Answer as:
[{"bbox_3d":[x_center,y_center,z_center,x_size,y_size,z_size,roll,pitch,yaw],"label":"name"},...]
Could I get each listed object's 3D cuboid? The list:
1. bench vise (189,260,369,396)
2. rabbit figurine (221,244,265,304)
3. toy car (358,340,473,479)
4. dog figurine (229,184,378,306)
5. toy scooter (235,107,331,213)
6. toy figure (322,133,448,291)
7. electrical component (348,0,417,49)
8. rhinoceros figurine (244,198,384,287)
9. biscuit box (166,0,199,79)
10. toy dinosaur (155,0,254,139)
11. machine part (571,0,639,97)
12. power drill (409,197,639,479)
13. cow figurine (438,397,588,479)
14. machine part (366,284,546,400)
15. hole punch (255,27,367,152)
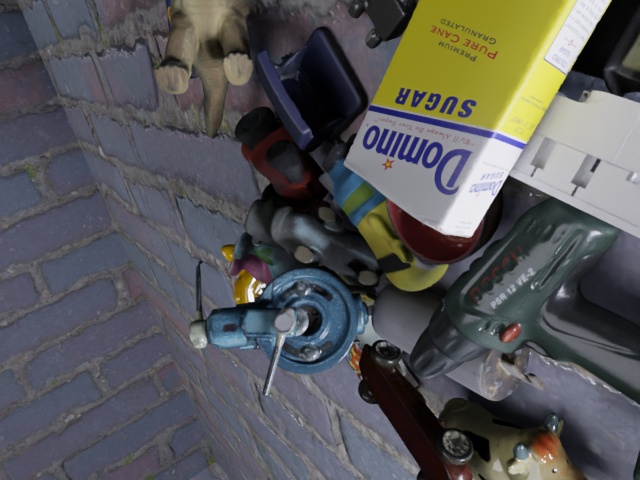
[{"bbox_3d":[-0.054,0.091,0.607,0.240,0.224,0.128,79,-164,-83],"label":"bench vise"},{"bbox_3d":[-0.117,0.069,0.980,0.162,0.122,0.173,62,174,-16],"label":"rabbit figurine"},{"bbox_3d":[0.108,0.204,0.635,0.202,0.053,0.089,53,145,44],"label":"toy car"},{"bbox_3d":[-0.012,0.035,0.783,0.219,0.191,0.108,27,148,-5],"label":"dog figurine"},{"bbox_3d":[-0.042,-0.098,0.725,0.135,0.075,0.184,47,-177,-39],"label":"toy scooter"},{"bbox_3d":[0.073,-0.029,0.586,0.180,0.082,0.089,51,163,12],"label":"toy figure"},{"bbox_3d":[0.060,-0.221,0.492,0.063,0.021,0.094,61,154,3],"label":"electrical component"},{"bbox_3d":[-0.001,-0.002,0.677,0.190,0.073,0.112,20,178,-2],"label":"rhinoceros figurine"},{"bbox_3d":[-0.181,-0.336,0.769,0.063,0.059,0.202,49,150,25],"label":"biscuit box"},{"bbox_3d":[-0.130,-0.264,0.636,0.470,0.105,0.199,108,162,-50],"label":"toy dinosaur"},{"bbox_3d":[0.173,-0.133,0.331,0.139,0.039,0.084,38,111,50],"label":"machine part"},{"bbox_3d":[0.195,0.092,0.435,0.207,0.086,0.231,46,127,31],"label":"power drill"},{"bbox_3d":[0.207,0.234,0.593,0.195,0.085,0.127,16,129,61],"label":"cow figurine"},{"bbox_3d":[0.138,0.106,0.597,0.243,0.079,0.079,22,133,51],"label":"machine part"},{"bbox_3d":[-0.023,-0.164,0.623,0.142,0.092,0.116,58,157,2],"label":"hole punch"}]
